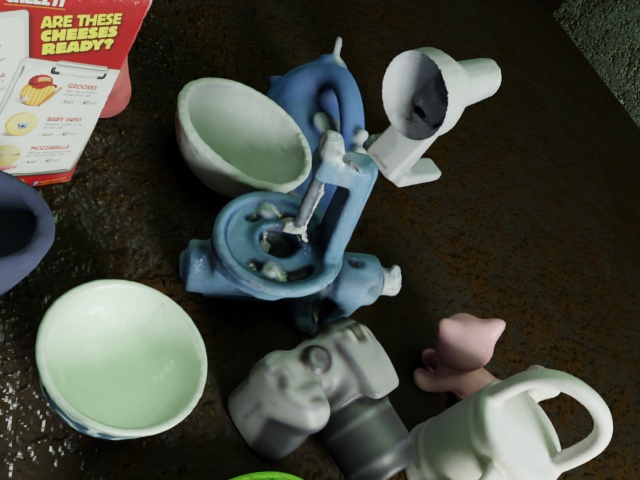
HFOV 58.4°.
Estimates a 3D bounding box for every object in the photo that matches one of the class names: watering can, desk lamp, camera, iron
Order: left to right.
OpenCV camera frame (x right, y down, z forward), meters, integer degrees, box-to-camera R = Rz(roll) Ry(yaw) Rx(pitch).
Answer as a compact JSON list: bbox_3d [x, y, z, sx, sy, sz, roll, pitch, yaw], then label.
[{"bbox_3d":[0.012,-0.137,0.731,0.119,0.141,0.258,12,47,-34],"label":"iron"},{"bbox_3d":[0.019,0.148,0.499,0.144,0.100,0.136,-15,65,-48],"label":"camera"},{"bbox_3d":[0.160,-0.186,0.852,0.204,0.213,0.118,-15,65,-48],"label":"desk lamp"},{"bbox_3d":[0.177,0.178,0.536,0.101,0.193,0.173,36,38,-10],"label":"watering can"}]

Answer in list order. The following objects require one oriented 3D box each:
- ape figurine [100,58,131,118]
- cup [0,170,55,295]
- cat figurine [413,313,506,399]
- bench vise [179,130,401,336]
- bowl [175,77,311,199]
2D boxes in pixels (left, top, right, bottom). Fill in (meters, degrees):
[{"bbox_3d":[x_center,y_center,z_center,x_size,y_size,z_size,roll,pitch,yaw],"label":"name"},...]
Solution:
[{"bbox_3d":[-0.228,-0.176,0.592,0.076,0.092,0.077,22,42,-25],"label":"ape figurine"},{"bbox_3d":[-0.255,0.003,0.395,0.118,0.094,0.091,31,39,-16],"label":"cup"},{"bbox_3d":[0.167,0.134,0.631,0.128,0.117,0.067,43,37,0],"label":"cat figurine"},{"bbox_3d":[0.001,-0.008,0.533,0.208,0.219,0.121,3,53,-41],"label":"bench vise"},{"bbox_3d":[-0.097,-0.102,0.655,0.168,0.074,0.167,24,41,-23],"label":"bowl"}]
